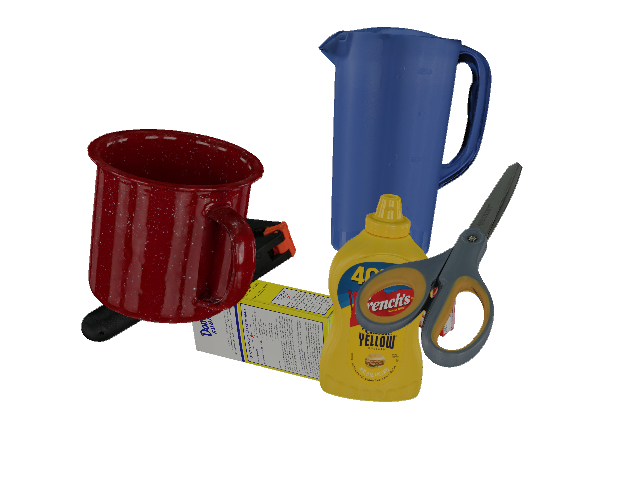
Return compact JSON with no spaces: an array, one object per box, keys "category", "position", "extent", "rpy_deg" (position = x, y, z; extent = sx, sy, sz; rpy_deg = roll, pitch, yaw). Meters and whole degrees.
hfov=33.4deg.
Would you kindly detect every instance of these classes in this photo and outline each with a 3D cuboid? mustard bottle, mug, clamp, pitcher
[{"category":"mustard bottle","position":[0.054,0.051,0.982],"extent":[0.096,0.192,0.058],"rpy_deg":[5,17,-1]},{"category":"mug","position":[-0.074,-0.003,0.571],"extent":[0.093,0.081,0.117],"rpy_deg":[-12,30,-43]},{"category":"clamp","position":[-0.106,0.026,0.827],"extent":[0.172,0.039,0.120],"rpy_deg":[-12,40,17]},{"category":"pitcher","position":[0.084,-0.104,1.143],"extent":[0.149,0.243,0.144],"rpy_deg":[11,13,31]}]

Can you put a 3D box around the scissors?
[{"category":"scissors","position":[0.081,0.006,0.713],"extent":[0.096,0.016,0.201],"rpy_deg":[5,41,10]}]

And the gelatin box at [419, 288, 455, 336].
[{"category":"gelatin box","position":[0.135,0.069,1.364],"extent":[0.073,0.089,0.030],"rpy_deg":[20,34,36]}]

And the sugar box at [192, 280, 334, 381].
[{"category":"sugar box","position":[-0.057,0.092,1.160],"extent":[0.176,0.093,0.048],"rpy_deg":[13,35,27]}]
